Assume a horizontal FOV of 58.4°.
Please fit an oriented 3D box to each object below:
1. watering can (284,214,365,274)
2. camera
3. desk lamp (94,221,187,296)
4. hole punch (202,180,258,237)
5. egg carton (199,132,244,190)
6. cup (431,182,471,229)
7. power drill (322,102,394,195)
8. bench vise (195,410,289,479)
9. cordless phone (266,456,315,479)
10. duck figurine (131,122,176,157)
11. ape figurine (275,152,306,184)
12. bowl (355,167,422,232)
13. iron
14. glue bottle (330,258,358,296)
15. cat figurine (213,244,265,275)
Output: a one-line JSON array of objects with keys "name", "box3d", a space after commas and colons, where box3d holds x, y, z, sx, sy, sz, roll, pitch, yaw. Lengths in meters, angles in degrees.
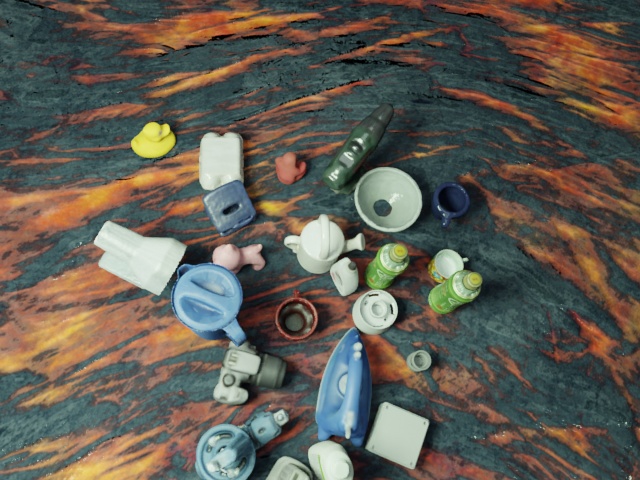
[{"name": "watering can", "box3d": [0.012, 0.002, 1.290, 0.173, 0.194, 0.101, -19, 76, -12]}, {"name": "camera", "box3d": [-0.145, 0.290, 1.230, 0.137, 0.100, 0.143, 15, 72, -2]}, {"name": "desk lamp", "box3d": [-0.383, 0.038, 1.217, 0.203, 0.213, 0.118, 25, 72, 1]}, {"name": "hole punch", "box3d": [-0.208, -0.074, 1.339, 0.109, 0.091, 0.101, -30, 79, -15]}, {"name": "egg carton", "box3d": [-0.237, -0.190, 1.382, 0.107, 0.069, 0.150, -2, 73, -8]}, {"name": "cup", "box3d": [0.308, -0.073, 1.403, 0.091, 0.095, 0.118, 17, 72, -2]}, {"name": "power drill", "box3d": [0.083, -0.198, 1.353, 0.075, 0.208, 0.230, 35, 72, 5]}, {"name": "bench vise", "box3d": [-0.162, 0.397, 1.132, 0.121, 0.219, 0.208, 39, 72, 6]}, {"name": "cordless phone", "box3d": [-0.068, 0.511, 1.127, 0.094, 0.185, 0.148, 26, 72, 2]}, {"name": "duck figurine", "box3d": [-0.401, -0.247, 1.370, 0.105, 0.086, 0.077, -20, 76, -13]}, {"name": "ape figurine", "box3d": [-0.073, -0.182, 1.389, 0.078, 0.092, 0.076, 30, 72, 3]}, {"name": "bowl", "box3d": [0.161, -0.089, 1.400, 0.167, 0.074, 0.167, 2, 73, -7]}, {"name": "iron", "box3d": [0.065, 0.305, 1.231, 0.118, 0.141, 0.258, 10, 72, -4]}, {"name": "glue bottle", "box3d": [0.061, 0.074, 1.285, 0.037, 0.173, 0.078, -27, 78, -14]}, {"name": "cat figurine", "box3d": [-0.188, 0.036, 1.293, 0.128, 0.117, 0.067, -16, 75, -12]}]
